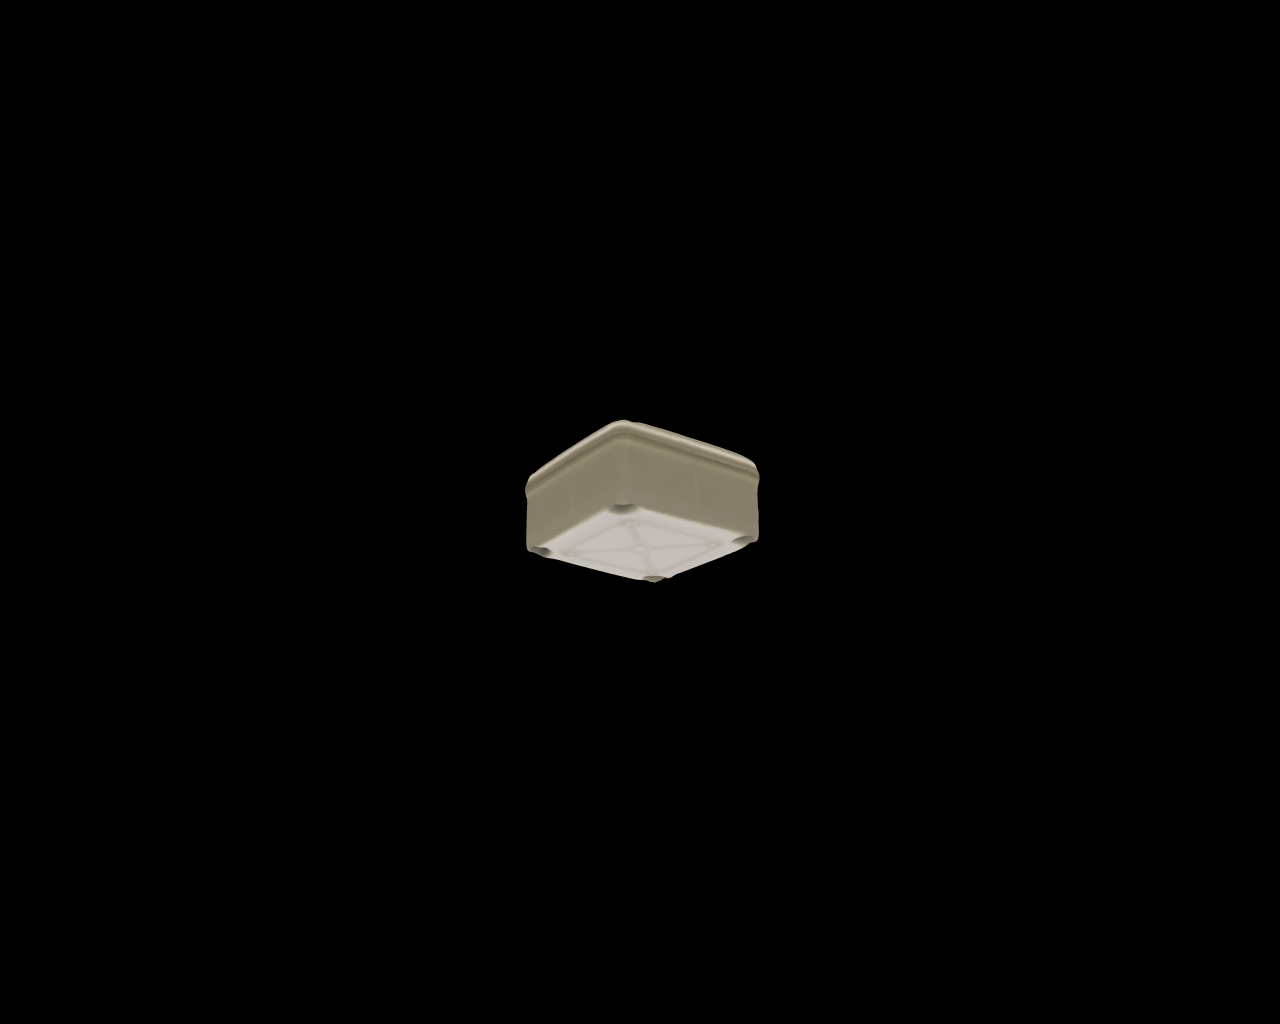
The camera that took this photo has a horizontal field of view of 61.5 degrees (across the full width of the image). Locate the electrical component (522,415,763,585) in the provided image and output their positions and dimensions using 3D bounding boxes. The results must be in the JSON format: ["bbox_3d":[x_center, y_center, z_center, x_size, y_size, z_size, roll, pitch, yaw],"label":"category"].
[{"bbox_3d":[0.001,-0.003,0.650,0.109,0.056,0.108,16,-27,-34],"label":"electrical component"}]
